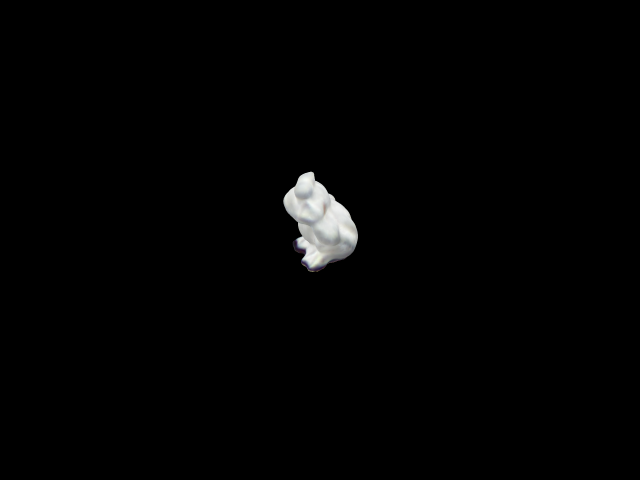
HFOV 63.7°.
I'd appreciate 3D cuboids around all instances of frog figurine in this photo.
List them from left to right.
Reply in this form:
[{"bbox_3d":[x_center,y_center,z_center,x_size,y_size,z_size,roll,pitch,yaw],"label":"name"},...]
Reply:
[{"bbox_3d":[0.003,-0.043,0.850,0.123,0.156,0.140,1,29,2],"label":"frog figurine"}]
